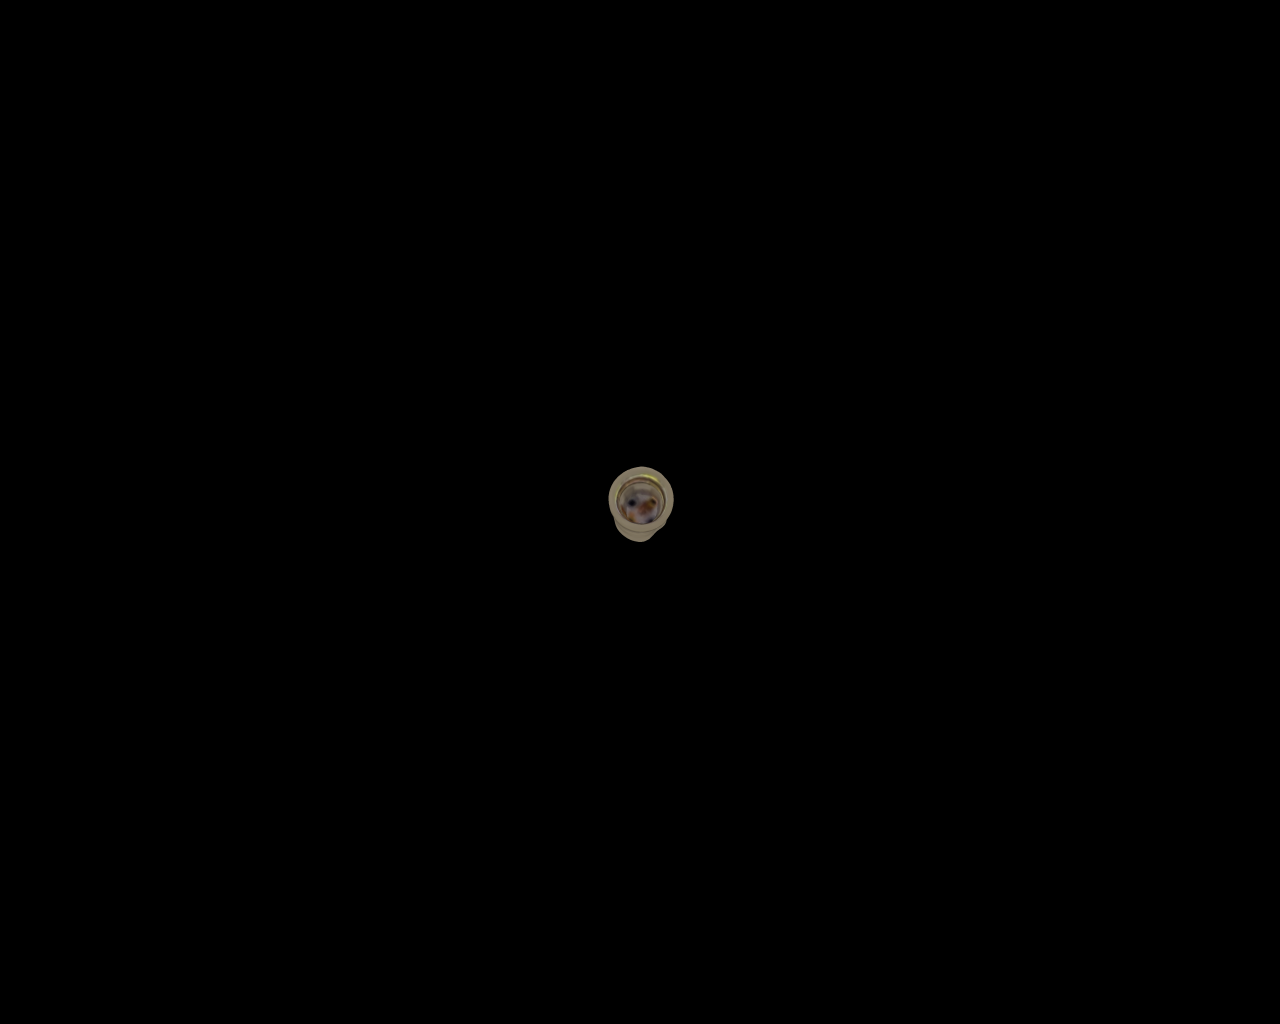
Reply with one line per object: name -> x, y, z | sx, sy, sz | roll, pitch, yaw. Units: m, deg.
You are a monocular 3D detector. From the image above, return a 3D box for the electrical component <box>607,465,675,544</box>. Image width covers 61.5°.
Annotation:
electrical component -> 0.001, -0.003, 0.650 | 0.040, 0.040, 0.046 | 0, -16, 0
